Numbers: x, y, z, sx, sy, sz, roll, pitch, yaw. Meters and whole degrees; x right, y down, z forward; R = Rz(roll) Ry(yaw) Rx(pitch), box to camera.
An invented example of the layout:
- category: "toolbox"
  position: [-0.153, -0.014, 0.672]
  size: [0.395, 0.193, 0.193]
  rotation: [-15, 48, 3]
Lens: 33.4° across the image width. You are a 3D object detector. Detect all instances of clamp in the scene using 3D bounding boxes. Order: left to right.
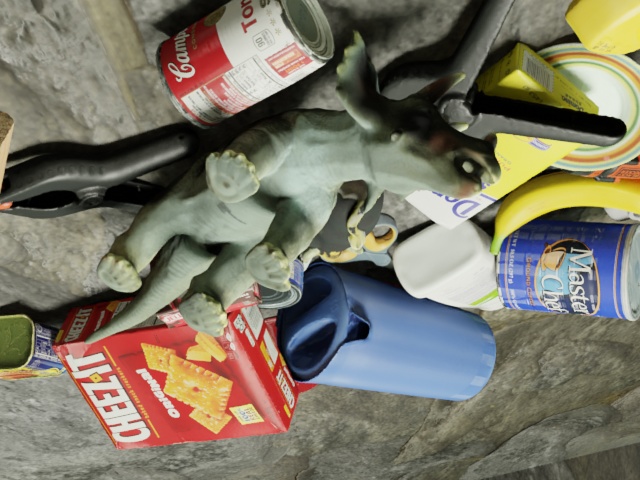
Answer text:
- category: "clamp"
  position: [-0.180, -0.052, 0.862]
  size: [0.171, 0.039, 0.120]
  rotation: [-7, 151, -32]
- category: "clamp"
  position: [0.109, -0.117, 0.824]
  size: [0.210, 0.036, 0.164]
  rotation: [-12, 126, 33]

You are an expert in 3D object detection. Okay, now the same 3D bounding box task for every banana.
- category: "banana"
  position: [0.259, -0.038, 1.081]
  size: [0.198, 0.069, 0.037]
  rotation: [-13, -170, 30]

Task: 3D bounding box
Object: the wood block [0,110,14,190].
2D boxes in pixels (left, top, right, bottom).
- category: "wood block"
  position: [-0.289, -0.021, 0.768]
  size: [0.090, 0.090, 0.206]
  rotation: [26, 147, -8]

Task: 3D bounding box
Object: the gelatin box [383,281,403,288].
- category: "gelatin box"
  position: [0.064, 0.084, 1.320]
  size: [0.089, 0.030, 0.073]
  rotation: [-28, 152, 31]

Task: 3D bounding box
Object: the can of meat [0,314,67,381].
- category: "can of meat"
  position: [-0.325, 0.116, 1.134]
  size: [0.102, 0.057, 0.083]
  rotation: [-6, 164, 19]

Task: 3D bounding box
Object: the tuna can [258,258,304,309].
- category: "tuna can"
  position: [-0.060, 0.042, 1.124]
  size: [0.086, 0.033, 0.086]
  rotation: [2, 153, 1]

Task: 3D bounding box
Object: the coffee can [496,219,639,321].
- category: "coffee can"
  position: [0.273, 0.030, 1.150]
  size: [0.140, 0.103, 0.102]
  rotation: [4, 167, 29]

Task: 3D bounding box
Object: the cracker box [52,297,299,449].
- category: "cracker box"
  position: [-0.151, 0.138, 1.133]
  size: [0.214, 0.072, 0.164]
  rotation: [-10, 123, 20]

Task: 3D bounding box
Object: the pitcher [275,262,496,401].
- category: "pitcher"
  position: [0.075, 0.113, 1.228]
  size: [0.242, 0.149, 0.145]
  rotation: [16, 126, -33]

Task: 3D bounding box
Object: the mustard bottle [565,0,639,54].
- category: "mustard bottle"
  position: [0.254, -0.202, 0.711]
  size: [0.096, 0.058, 0.192]
  rotation: [-21, 165, -36]

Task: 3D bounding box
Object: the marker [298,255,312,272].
- category: "marker"
  position: [-0.007, 0.001, 1.102]
  size: [0.020, 0.020, 0.121]
  rotation: [-5, 156, -19]

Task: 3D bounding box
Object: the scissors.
- category: "scissors"
  position: [0.049, 0.022, 1.183]
  size: [0.096, 0.016, 0.202]
  rotation: [-15, 157, -2]

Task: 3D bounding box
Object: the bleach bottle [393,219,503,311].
- category: "bleach bottle"
  position: [0.174, 0.043, 1.236]
  size: [0.103, 0.068, 0.250]
  rotation: [-30, 156, 15]

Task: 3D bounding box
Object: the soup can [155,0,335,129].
- category: "soup can"
  position: [-0.050, -0.127, 0.716]
  size: [0.102, 0.068, 0.068]
  rotation: [-25, 155, 25]

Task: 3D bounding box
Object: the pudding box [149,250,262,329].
- category: "pudding box"
  position: [-0.106, 0.014, 0.955]
  size: [0.090, 0.113, 0.039]
  rotation: [-16, 149, 6]

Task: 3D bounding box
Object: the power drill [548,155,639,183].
- category: "power drill"
  position: [0.293, -0.115, 0.951]
  size: [0.184, 0.057, 0.188]
  rotation: [1, 155, -28]

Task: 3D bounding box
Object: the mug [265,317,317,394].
- category: "mug"
  position: [-0.038, 0.144, 1.337]
  size: [0.117, 0.081, 0.093]
  rotation: [-30, 152, 35]

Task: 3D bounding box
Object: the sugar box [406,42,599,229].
- category: "sugar box"
  position: [0.138, -0.082, 0.906]
  size: [0.093, 0.048, 0.177]
  rotation: [36, 133, -18]
